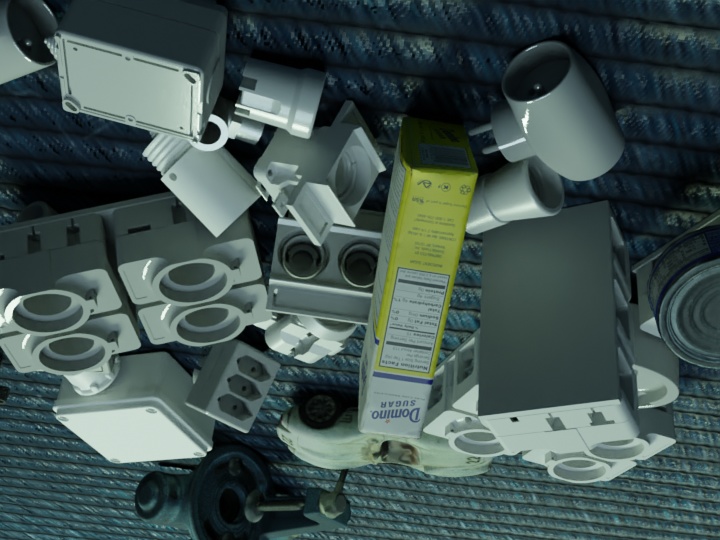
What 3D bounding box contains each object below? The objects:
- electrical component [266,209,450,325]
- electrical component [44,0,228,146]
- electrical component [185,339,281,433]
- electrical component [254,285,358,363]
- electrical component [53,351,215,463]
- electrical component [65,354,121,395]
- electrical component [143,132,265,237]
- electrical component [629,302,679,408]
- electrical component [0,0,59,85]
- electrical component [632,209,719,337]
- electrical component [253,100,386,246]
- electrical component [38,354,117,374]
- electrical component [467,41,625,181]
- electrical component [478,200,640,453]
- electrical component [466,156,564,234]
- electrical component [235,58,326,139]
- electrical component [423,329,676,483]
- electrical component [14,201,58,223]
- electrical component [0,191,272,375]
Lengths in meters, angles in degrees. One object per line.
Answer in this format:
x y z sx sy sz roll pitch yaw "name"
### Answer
0.000 0.000 0.750 0.121 0.078 0.063 8 168 -4 "electrical component"
-0.125 -0.122 0.598 0.096 0.061 0.061 15 146 0 "electrical component"
-0.117 0.093 0.915 0.047 0.065 0.077 33 167 -34 "electrical component"
-0.035 0.032 0.812 0.078 0.058 0.057 24 145 -25 "electrical component"
-0.202 0.126 0.978 0.109 0.056 0.108 -7 144 19 "electrical component"
-0.238 0.073 0.917 0.048 0.048 0.062 -11 136 23 "electrical component"
-0.103 -0.065 0.680 0.081 0.043 0.043 47 136 -7 "electrical component"
0.186 0.057 0.805 0.108 0.060 0.108 11 158 5 "electrical component"
-0.222 -0.136 0.600 0.077 0.044 0.079 -13 142 26 "electrical component"
0.285 -0.001 0.708 0.105 0.060 0.186 22 143 -22 "electrical component"
-0.027 -0.061 0.661 0.064 0.081 0.042 13 153 33 "electrical component"
-0.230 0.047 0.859 0.096 0.061 0.061 6 146 -1 "electrical component"
0.102 -0.086 0.626 0.079 0.043 0.077 -16 141 29 "electrical component"
0.131 0.039 0.711 0.089 0.150 0.061 -11 142 23 "electrical component"
0.092 -0.047 0.689 0.065 0.044 0.044 -19 139 40 "electrical component"
-0.047 -0.102 0.629 0.046 0.040 0.040 15 146 -4 "electrical component"
0.159 0.121 0.911 0.186 0.060 0.105 17 145 -16 "electrical component"
-0.216 -0.016 0.782 0.044 0.044 0.065 -19 144 33 "electrical component"
-0.162 0.010 0.748 0.186 0.060 0.105 -12 146 -3 "electrical component"
